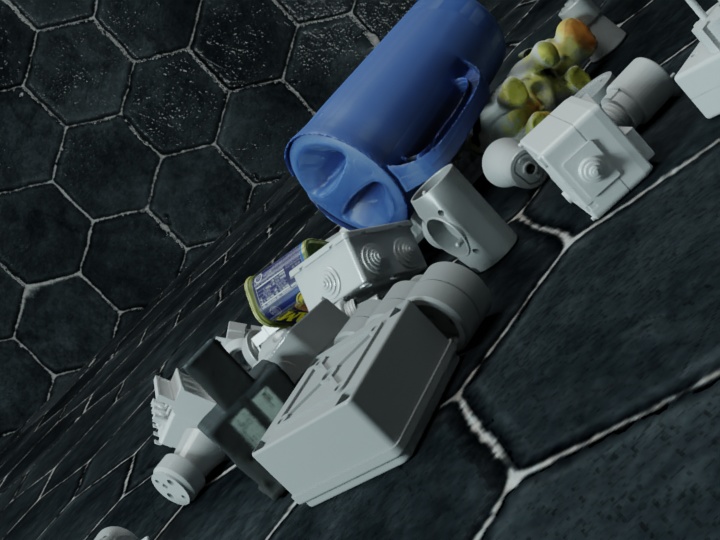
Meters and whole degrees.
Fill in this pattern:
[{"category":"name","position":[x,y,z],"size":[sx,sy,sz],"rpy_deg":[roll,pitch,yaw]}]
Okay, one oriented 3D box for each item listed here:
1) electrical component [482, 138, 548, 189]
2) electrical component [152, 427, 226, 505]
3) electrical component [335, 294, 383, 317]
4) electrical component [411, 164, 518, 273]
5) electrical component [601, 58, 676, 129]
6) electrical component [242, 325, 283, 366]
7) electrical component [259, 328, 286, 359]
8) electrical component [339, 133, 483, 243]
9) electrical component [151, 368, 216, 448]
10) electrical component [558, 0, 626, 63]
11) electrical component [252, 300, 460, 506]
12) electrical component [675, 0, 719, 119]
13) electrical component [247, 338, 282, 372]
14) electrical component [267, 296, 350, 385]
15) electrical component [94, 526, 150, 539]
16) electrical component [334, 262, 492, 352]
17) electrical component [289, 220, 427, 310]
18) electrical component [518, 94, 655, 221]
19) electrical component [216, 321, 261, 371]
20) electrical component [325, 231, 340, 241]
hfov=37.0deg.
[{"category":"electrical component","position":[0.136,-0.090,0.924],"size":[0.044,0.044,0.065],"rpy_deg":[-44,16,-1]},{"category":"electrical component","position":[-0.153,0.175,0.958],"size":[0.045,0.045,0.055],"rpy_deg":[-31,17,49]},{"category":"electrical component","position":[-0.005,0.044,0.923],"size":[0.062,0.048,0.048],"rpy_deg":[-34,13,14]},{"category":"electrical component","position":[0.074,-0.037,0.850],"size":[0.044,0.077,0.079],"rpy_deg":[-48,11,-21]},{"category":"electrical component","position":[0.202,-0.125,0.813],"size":[0.078,0.040,0.040],"rpy_deg":[-46,11,-8]},{"category":"electrical component","position":[-0.087,0.073,1.092],"size":[0.055,0.048,0.066],"rpy_deg":[-38,-4,27]},{"category":"electrical component","position":[-0.077,0.083,1.034],"size":[0.062,0.043,0.043],"rpy_deg":[-32,16,53]},{"category":"electrical component","position":[0.055,-0.080,1.119],"size":[0.150,0.061,0.089],"rpy_deg":[-47,11,-16]},{"category":"electrical component","position":[-0.177,0.146,1.098],"size":[0.063,0.079,0.121],"rpy_deg":[-66,12,-2]},{"category":"electrical component","position":[0.235,-0.251,1.102],"size":[0.044,0.065,0.044],"rpy_deg":[-42,11,10]},{"category":"electrical component","position":[-0.002,0.088,0.707],"size":[0.109,0.056,0.108],"rpy_deg":[-34,14,41]},{"category":"electrical component","position":[0.238,-0.151,0.685],"size":[0.047,0.075,0.083],"rpy_deg":[-50,12,-29]},{"category":"electrical component","position":[-0.073,0.100,0.919],"size":[0.057,0.058,0.078],"rpy_deg":[-38,12,15]},{"category":"electrical component","position":[-0.033,0.071,0.858],"size":[0.061,0.061,0.096],"rpy_deg":[-52,-5,26]},{"category":"electrical component","position":[-0.200,0.242,0.877],"size":[0.079,0.044,0.077],"rpy_deg":[-39,12,26]},{"category":"electrical component","position":[0.043,0.028,0.777],"size":[0.138,0.052,0.073],"rpy_deg":[-30,17,51]},{"category":"electrical component","position":[0.000,0.000,0.968],"size":[0.100,0.048,0.100],"rpy_deg":[-12,-16,-44]},{"category":"electrical component","position":[0.159,-0.081,0.746],"size":[0.061,0.061,0.096],"rpy_deg":[-42,11,8]},{"category":"electrical component","position":[-0.125,0.087,1.163],"size":[0.055,0.066,0.048],"rpy_deg":[-96,17,-66]},{"category":"electrical component","position":[-0.021,-0.012,1.161],"size":[0.047,0.055,0.055],"rpy_deg":[-35,14,24]}]
